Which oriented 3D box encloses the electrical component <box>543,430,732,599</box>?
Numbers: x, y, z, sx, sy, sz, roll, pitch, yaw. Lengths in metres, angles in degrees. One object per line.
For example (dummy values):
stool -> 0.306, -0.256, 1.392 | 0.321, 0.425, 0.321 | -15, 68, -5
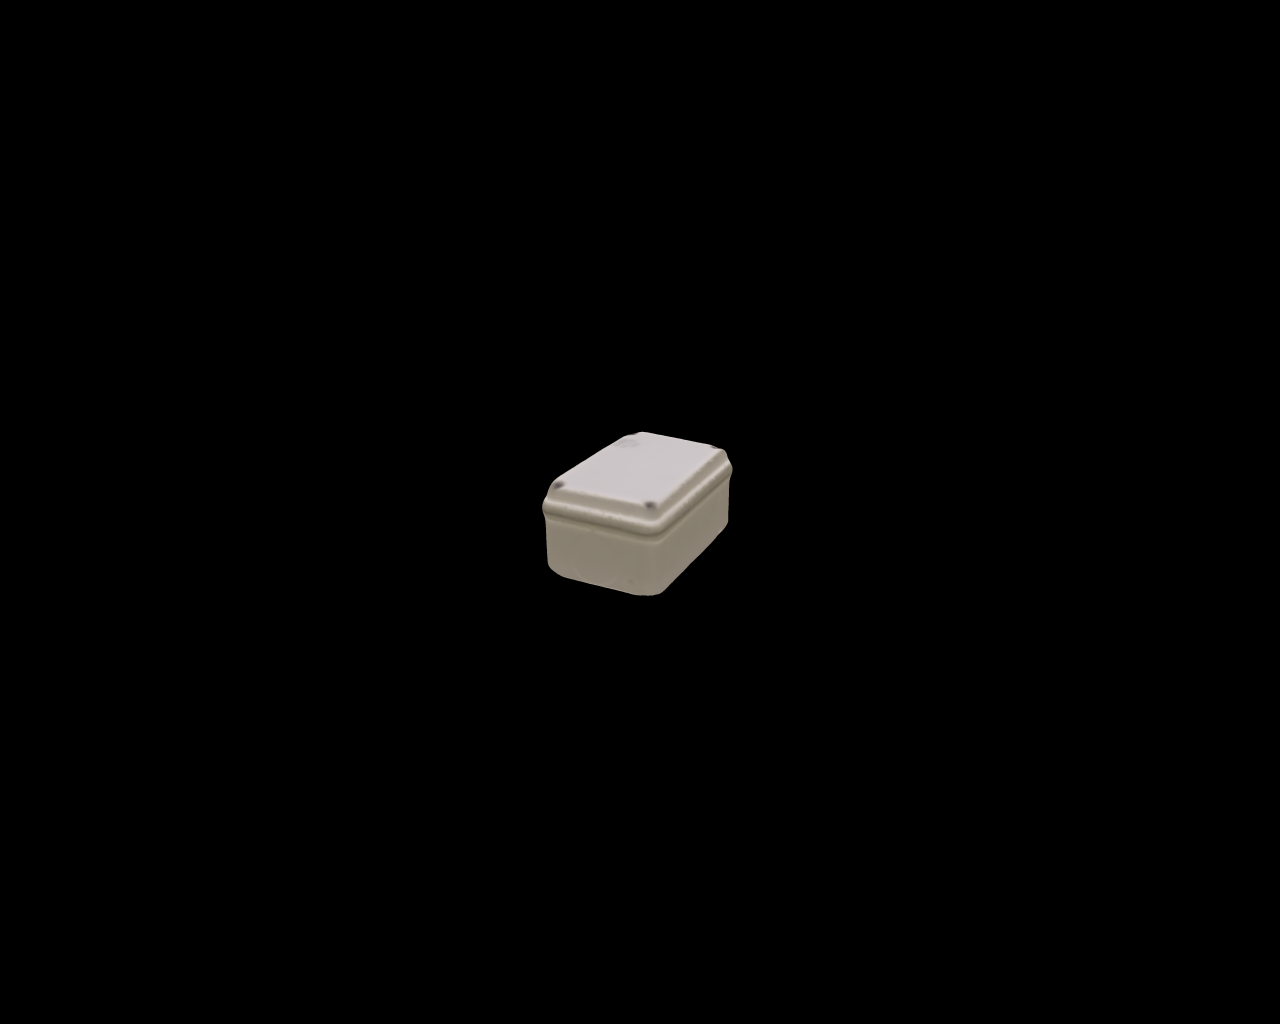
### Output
electrical component -> 0.001, -0.003, 0.650 | 0.078, 0.057, 0.113 | 12, 27, 25
